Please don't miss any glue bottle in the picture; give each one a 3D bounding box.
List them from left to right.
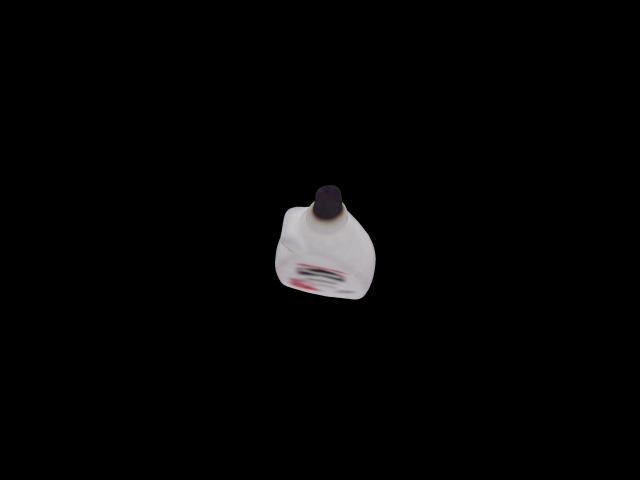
[{"bbox_3d":[0.004,0.001,0.400,0.078,0.173,0.037,7,70,3],"label":"glue bottle"}]
